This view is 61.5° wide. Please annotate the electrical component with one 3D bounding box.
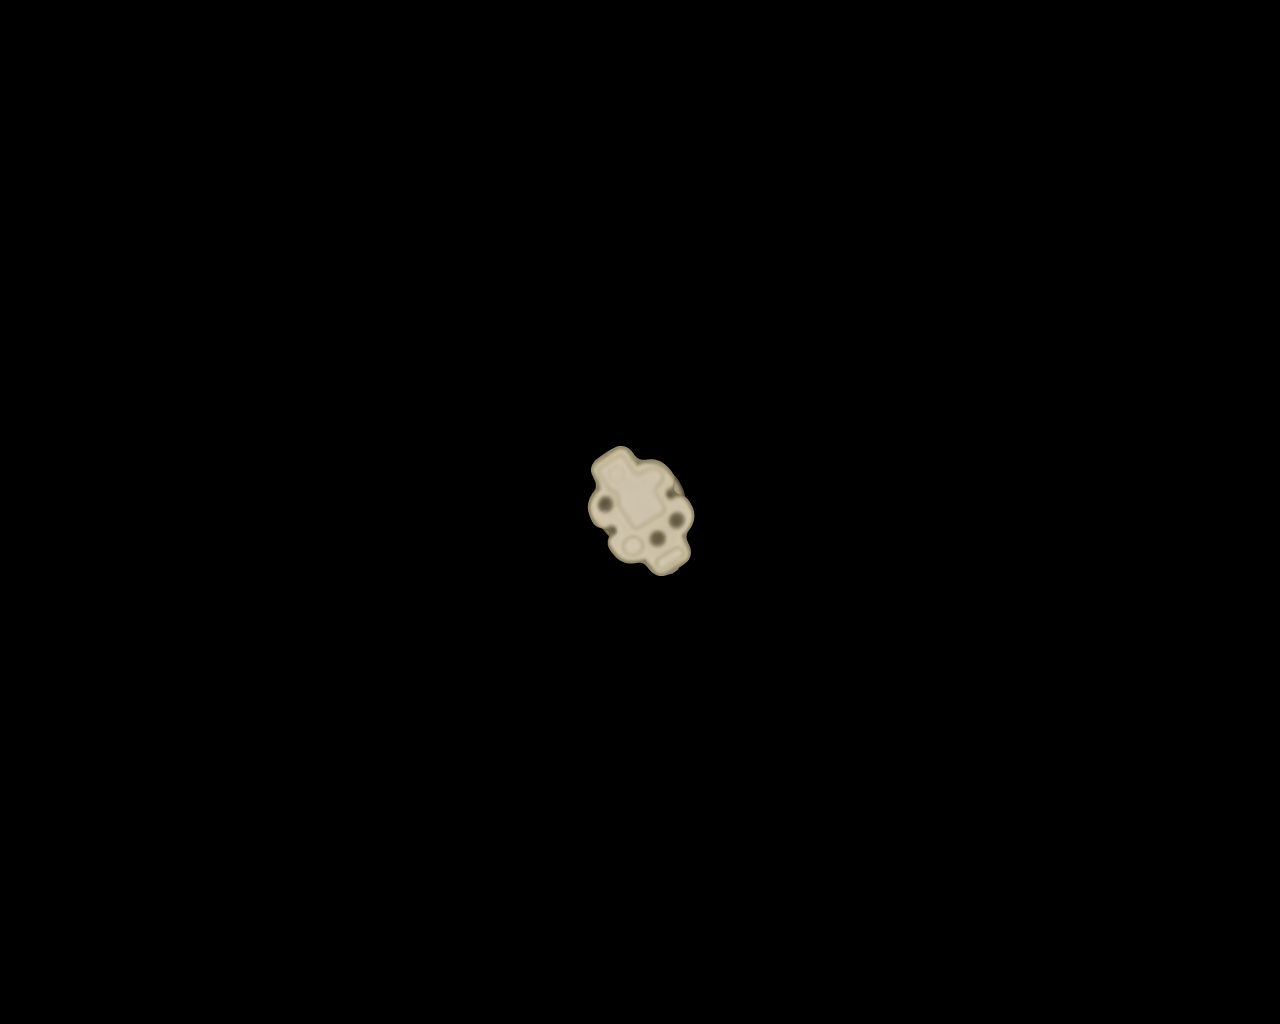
[{"bbox_3d":[0.001,-0.003,0.650,0.058,0.078,0.057,-32,4,2],"label":"electrical component"}]
